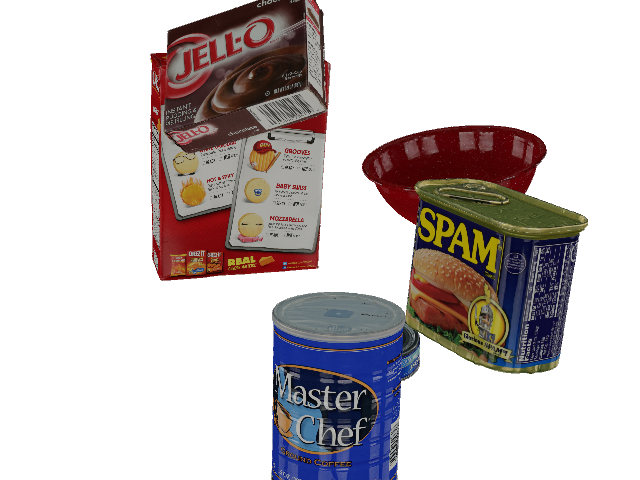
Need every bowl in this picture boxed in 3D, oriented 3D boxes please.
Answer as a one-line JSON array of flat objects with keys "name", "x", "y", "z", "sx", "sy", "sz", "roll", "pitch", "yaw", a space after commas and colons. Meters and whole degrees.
[{"name": "bowl", "x": 0.120, "y": -0.051, "z": 0.946, "sx": 0.162, "sy": 0.055, "sz": 0.162, "roll": -8, "pitch": 23, "yaw": 3}]

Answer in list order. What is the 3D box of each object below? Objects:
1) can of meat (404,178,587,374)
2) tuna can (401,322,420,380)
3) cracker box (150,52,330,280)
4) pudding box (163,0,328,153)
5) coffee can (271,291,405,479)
[{"name": "can of meat", "x": 0.093, "y": 0.018, "z": 0.594, "sx": 0.057, "sy": 0.084, "sz": 0.102, "roll": -6, "pitch": 20, "yaw": -32}, {"name": "tuna can", "x": 0.064, "y": 0.115, "z": 1.142, "sx": 0.086, "sy": 0.034, "sz": 0.086, "roll": 0, "pitch": 29, "yaw": 0}, {"name": "cracker box", "x": -0.082, "y": -0.075, "z": 1.043, "sx": 0.164, "sy": 0.214, "sz": 0.072, "roll": -4, "pitch": 22, "yaw": -17}, {"name": "pudding box", "x": -0.053, "y": -0.118, "z": 0.739, "sx": 0.114, "sy": 0.090, "sz": 0.039, "roll": -13, "pitch": -30, "yaw": 19}, {"name": "coffee can", "x": 0.013, "y": 0.122, "z": 0.837, "sx": 0.103, "sy": 0.140, "sz": 0.103, "roll": 1, "pitch": 15, "yaw": 0}]
